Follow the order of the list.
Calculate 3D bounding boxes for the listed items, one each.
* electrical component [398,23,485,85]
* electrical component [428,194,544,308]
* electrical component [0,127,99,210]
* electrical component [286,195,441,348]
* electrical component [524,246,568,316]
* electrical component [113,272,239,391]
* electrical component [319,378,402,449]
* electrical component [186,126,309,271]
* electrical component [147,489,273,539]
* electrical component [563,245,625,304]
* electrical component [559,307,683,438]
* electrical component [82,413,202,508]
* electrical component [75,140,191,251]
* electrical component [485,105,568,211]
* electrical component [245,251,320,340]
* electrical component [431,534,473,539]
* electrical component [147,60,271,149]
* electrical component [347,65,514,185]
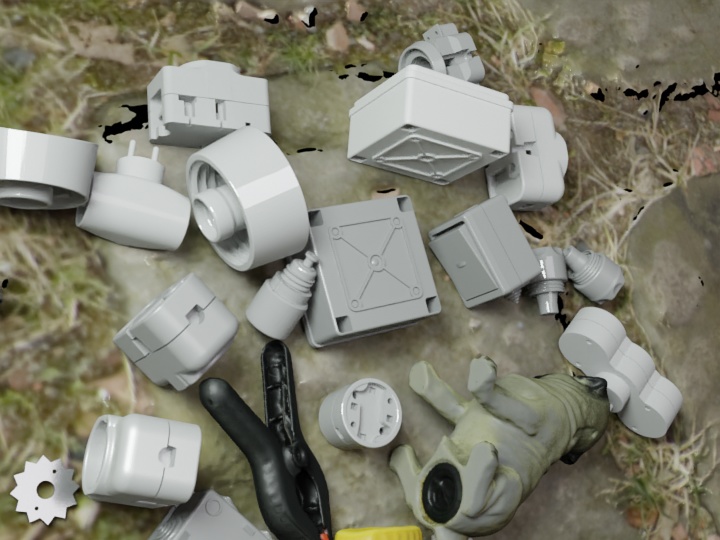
[{"bbox_3d":[0.073,-0.186,0.998,0.057,0.058,0.078,-19,86,-35],"label":"electrical component"},{"bbox_3d":[0.113,-0.009,0.967,0.061,0.062,0.096,-28,91,-33],"label":"electrical component"},{"bbox_3d":[-0.238,-0.078,0.767,0.099,0.099,0.064,7,79,-28],"label":"electrical component"},{"bbox_3d":[0.000,0.000,0.902,0.109,0.056,0.108,-11,82,-32],"label":"electrical component"},{"bbox_3d":[0.173,0.011,1.007,0.043,0.043,0.062,0,77,-30],"label":"electrical component"},{"bbox_3d":[-0.133,0.048,0.789,0.059,0.095,0.053,48,58,-10],"label":"electrical component"},{"bbox_3d":[-0.001,0.118,0.873,0.055,0.047,0.055,8,72,-28],"label":"electrical component"},{"bbox_3d":[-0.095,-0.051,0.836,0.060,0.108,0.108,-27,90,-27],"label":"electrical component"},{"bbox_3d":[-0.111,0.218,0.781,0.100,0.048,0.099,45,57,-13],"label":"electrical component"},{"bbox_3d":[0.221,0.001,1.037,0.062,0.043,0.043,36,61,-15],"label":"electrical component"},{"bbox_3d":[0.238,0.108,1.010,0.138,0.052,0.073,48,59,-10],"label":"electrical component"},{"bbox_3d":[-0.157,0.134,0.751,0.059,0.095,0.053,15,69,-26],"label":"electrical component"},{"bbox_3d":[-0.172,-0.061,0.828,0.077,0.044,0.079,15,69,-25],"label":"electrical component"},{"bbox_3d":[0.157,-0.106,1.025,0.059,0.054,0.095,0,76,-30],"label":"electrical component"},{"bbox_3d":[-0.058,0.019,0.855,0.040,0.040,0.078,30,106,-20],"label":"electrical component"},{"bbox_3d":[0.074,0.249,0.883,0.044,0.044,0.065,19,63,-24],"label":"electrical component"},{"bbox_3d":[-0.123,-0.133,0.874,0.089,0.050,0.055,3,75,-29],"label":"electrical component"},{"bbox_3d":[0.060,-0.123,0.942,0.109,0.109,0.056,12,73,-27],"label":"electrical component"}]
